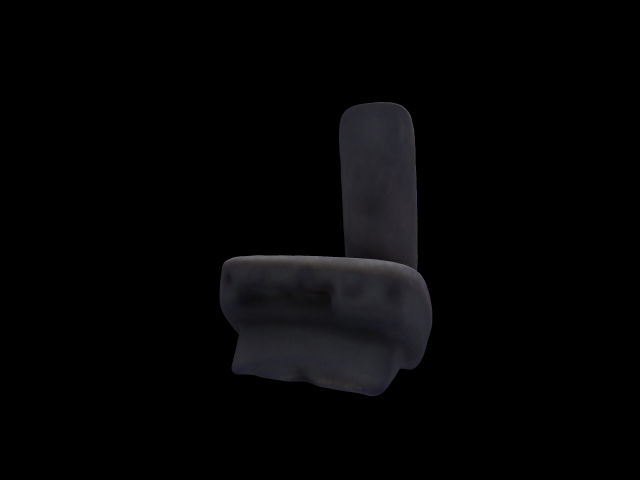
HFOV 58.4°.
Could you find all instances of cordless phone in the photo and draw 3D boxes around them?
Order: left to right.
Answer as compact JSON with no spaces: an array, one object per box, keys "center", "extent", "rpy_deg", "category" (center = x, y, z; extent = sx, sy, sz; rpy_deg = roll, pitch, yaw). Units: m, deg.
[{"center":[0.004,0.001,0.400],"extent":[0.147,0.185,0.094],"rpy_deg":[1,5,16],"category":"cordless phone"}]
